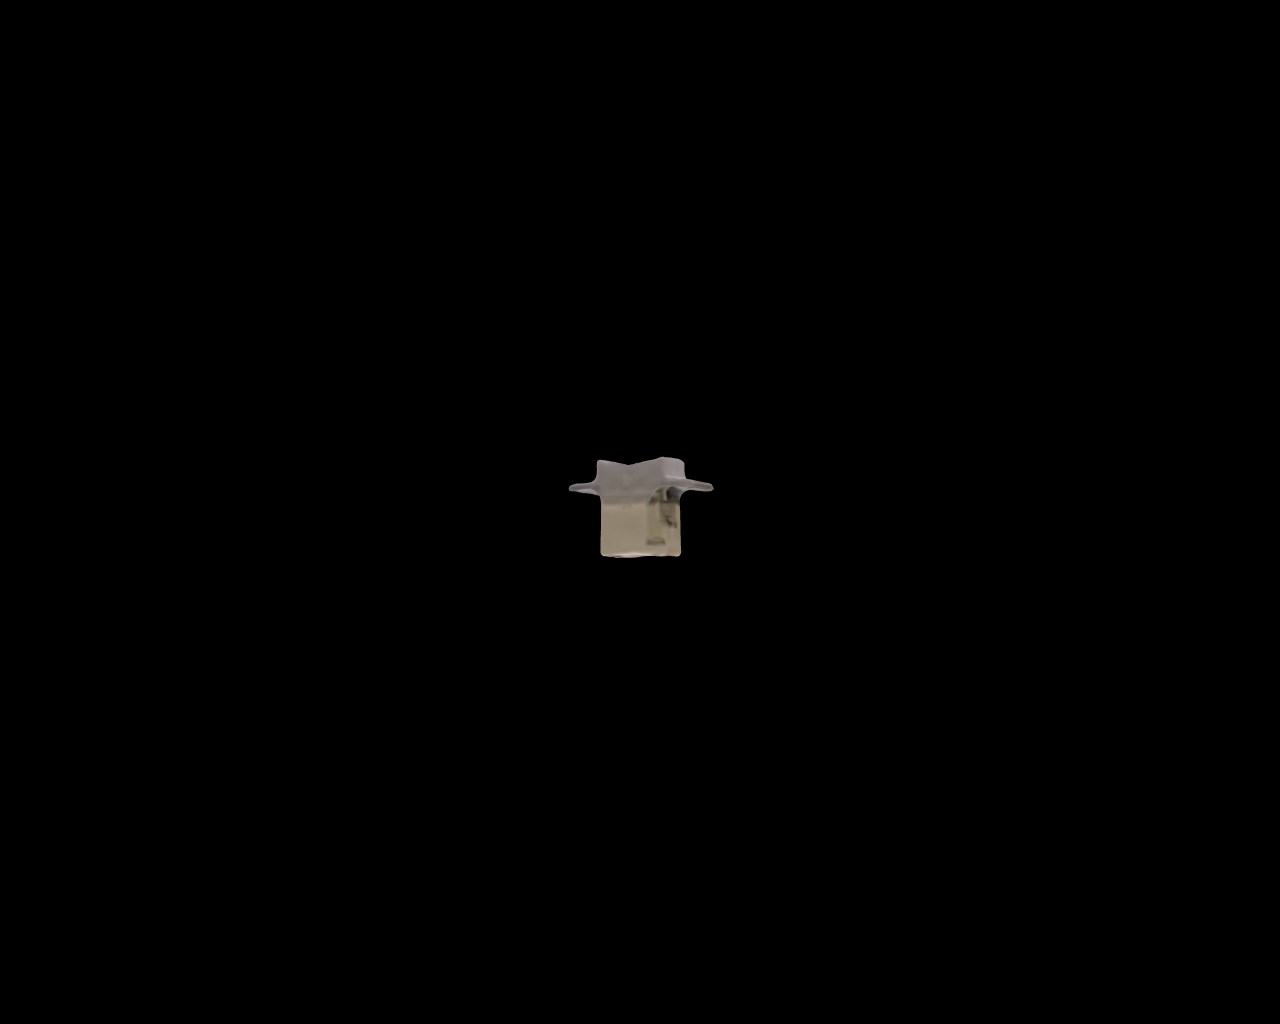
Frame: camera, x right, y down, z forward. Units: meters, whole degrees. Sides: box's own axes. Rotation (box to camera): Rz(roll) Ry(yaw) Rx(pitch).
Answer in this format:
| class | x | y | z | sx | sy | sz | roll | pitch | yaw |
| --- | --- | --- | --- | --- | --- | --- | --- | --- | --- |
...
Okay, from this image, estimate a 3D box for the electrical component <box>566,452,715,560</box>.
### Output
| class | x | y | z | sx | sy | sz | roll | pitch | yaw |
| --- | --- | --- | --- | --- | --- | --- | --- | --- | --- |
| electrical component | 0.001 | -0.003 | 0.650 | 0.081 | 0.063 | 0.042 | -1 | -4 | 23 |
